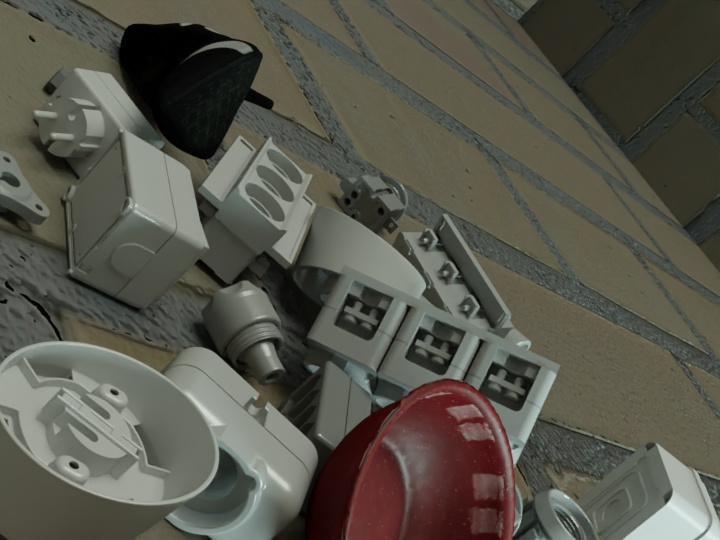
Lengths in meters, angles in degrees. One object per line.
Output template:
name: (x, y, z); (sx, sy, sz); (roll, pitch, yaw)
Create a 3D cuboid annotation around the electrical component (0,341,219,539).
electrical component: (-0.120, 0.076, 0.466); (0.099, 0.064, 0.099); (39, 21, -19)

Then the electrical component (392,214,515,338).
electrical component: (0.074, 0.021, 0.949); (0.063, 0.078, 0.121); (0, 46, -34)

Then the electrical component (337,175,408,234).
electrical component: (0.016, -0.064, 1.027); (0.066, 0.048, 0.055); (50, 28, 10)

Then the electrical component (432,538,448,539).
electrical component: (0.047, 0.174, 0.643); (0.048, 0.048, 0.062); (32, 34, -33)

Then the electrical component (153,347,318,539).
electrical component: (-0.072, 0.093, 0.542); (0.095, 0.054, 0.059); (44, 20, -7)

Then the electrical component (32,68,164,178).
electrical component: (-0.178, -0.090, 0.688); (0.065, 0.047, 0.077); (51, 20, 12)

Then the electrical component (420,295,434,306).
electrical component: (0.030, 0.039, 0.860); (0.077, 0.043, 0.079); (42, 21, -12)

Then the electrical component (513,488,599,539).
electrical component: (0.129, 0.190, 0.751); (0.078, 0.057, 0.058); (40, 21, -17)

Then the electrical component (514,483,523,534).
electrical component: (0.072, 0.158, 0.702); (0.078, 0.058, 0.057); (52, 24, 16)

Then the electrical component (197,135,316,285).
electrical component: (-0.079, -0.043, 0.771); (0.079, 0.063, 0.121); (42, 21, -11)

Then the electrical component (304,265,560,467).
electrical component: (0.045, 0.068, 0.702); (0.150, 0.061, 0.089); (25, -16, 11)

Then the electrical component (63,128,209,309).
electrical component: (-0.134, -0.033, 0.645); (0.061, 0.062, 0.096); (31, 25, -36)

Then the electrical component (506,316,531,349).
electrical component: (0.127, 0.060, 1.010); (0.055, 0.045, 0.045); (55, 22, 23)

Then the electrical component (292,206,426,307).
electrical component: (0.000, 0.000, 0.796); (0.099, 0.064, 0.099); (24, -21, 10)

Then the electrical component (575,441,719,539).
electrical component: (0.211, 0.197, 0.819); (0.057, 0.113, 0.078); (38, 22, -15)

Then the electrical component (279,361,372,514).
electrical component: (-0.010, 0.110, 0.642); (0.076, 0.047, 0.083); (41, 21, -15)

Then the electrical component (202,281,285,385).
electrical component: (-0.068, 0.041, 0.664); (0.043, 0.043, 0.062); (14, 39, -56)
